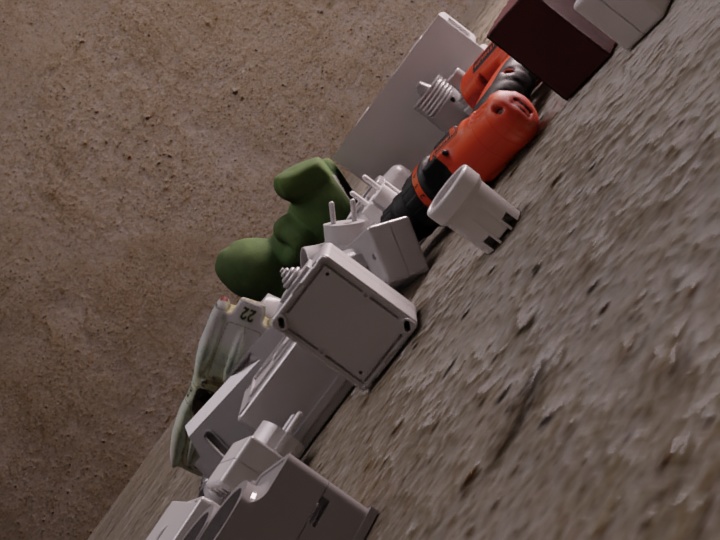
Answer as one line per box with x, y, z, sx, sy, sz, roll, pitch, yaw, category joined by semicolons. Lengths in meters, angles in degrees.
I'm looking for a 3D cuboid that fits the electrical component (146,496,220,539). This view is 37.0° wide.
-0.108;0.188;0.709;0.061;0.061;0.096;-56;6;-23;electrical component

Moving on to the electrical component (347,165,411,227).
0.026;-0.053;1.058;0.095;0.059;0.054;-56;7;-25;electrical component

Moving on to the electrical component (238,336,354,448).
-0.041;0.079;0.839;0.108;0.056;0.108;-53;6;3;electrical component

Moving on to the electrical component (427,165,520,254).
0.072;-0.037;0.677;0.040;0.046;0.040;-53;6;8;electrical component

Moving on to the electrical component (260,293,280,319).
-0.080;0.069;1.099;0.044;0.077;0.079;-57;7;-29;electrical component

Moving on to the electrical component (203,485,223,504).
-0.099;0.169;0.879;0.061;0.035;0.035;-50;6;9;electrical component

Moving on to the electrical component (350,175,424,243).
0.027;-0.055;0.976;0.065;0.077;0.047;-52;6;16;electrical component

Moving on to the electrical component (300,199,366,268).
-0.012;-0.021;0.931;0.044;0.077;0.079;-154;57;-73;electrical component

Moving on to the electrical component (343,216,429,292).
0.000;0.000;0.858;0.076;0.047;0.083;-17;-10;-24;electrical component

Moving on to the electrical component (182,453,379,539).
-0.078;0.184;0.504;0.186;0.060;0.105;-58;7;-33;electrical component

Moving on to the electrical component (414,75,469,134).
0.090;-0.160;1.073;0.043;0.081;0.043;-53;6;8;electrical component

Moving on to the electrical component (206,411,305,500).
-0.064;0.132;0.758;0.076;0.047;0.066;-56;6;-20;electrical component

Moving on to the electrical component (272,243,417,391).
-0.015;0.026;0.744;0.061;0.096;0.061;-53;6;11;electrical component

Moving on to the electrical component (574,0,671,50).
0.189;-0.200;0.694;0.075;0.047;0.083;-46;10;52;electrical component

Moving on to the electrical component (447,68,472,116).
0.113;-0.168;1.029;0.048;0.062;0.048;-53;6;8;electrical component

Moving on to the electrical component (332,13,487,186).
0.070;-0.166;1.143;0.186;0.105;0.060;-51;6;19;electrical component
